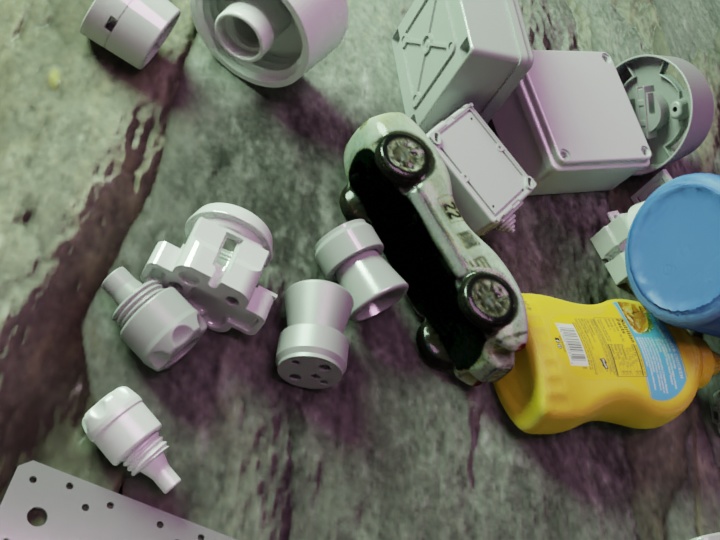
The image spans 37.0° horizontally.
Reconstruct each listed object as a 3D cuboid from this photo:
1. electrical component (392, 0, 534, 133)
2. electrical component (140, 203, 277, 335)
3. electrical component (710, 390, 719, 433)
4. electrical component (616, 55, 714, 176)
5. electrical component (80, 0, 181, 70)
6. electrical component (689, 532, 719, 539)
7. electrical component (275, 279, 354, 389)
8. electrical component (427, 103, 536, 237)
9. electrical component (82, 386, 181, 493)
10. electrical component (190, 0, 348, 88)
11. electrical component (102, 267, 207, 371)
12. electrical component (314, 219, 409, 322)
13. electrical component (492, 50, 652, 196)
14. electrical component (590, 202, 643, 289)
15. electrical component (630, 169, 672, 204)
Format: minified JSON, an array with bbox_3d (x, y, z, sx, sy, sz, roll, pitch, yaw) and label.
[{"bbox_3d":[0.076,-0.170,0.832,0.056,0.108,0.108,6,57,-23],"label":"electrical component"},{"bbox_3d":[-0.087,-0.003,0.662,0.078,0.058,0.057,28,53,-11],"label":"electrical component"},{"bbox_3d":[0.304,0.102,0.810,0.081,0.063,0.042,18,52,-19],"label":"electrical component"},{"bbox_3d":[0.248,-0.134,0.916,0.064,0.099,0.099,-15,68,-43],"label":"electrical component"},{"bbox_3d":[-0.156,-0.171,0.737,0.047,0.055,0.055,35,49,-10],"label":"electrical component"},{"bbox_3d":[0.244,0.203,0.699,0.113,0.078,0.057,0,63,-30],"label":"electrical component"},{"bbox_3d":[-0.028,0.040,0.673,0.045,0.045,0.055,19,53,-18],"label":"electrical component"},{"bbox_3d":[0.078,-0.062,0.796,0.096,0.061,0.062,51,49,-2],"label":"electrical component"},{"bbox_3d":[-0.122,0.096,0.590,0.061,0.035,0.035,49,49,3],"label":"electrical component"},{"bbox_3d":[-0.070,-0.180,0.760,0.108,0.108,0.060,38,55,-3],"label":"electrical component"},{"bbox_3d":[-0.124,0.026,0.630,0.062,0.043,0.043,45,49,6],"label":"electrical component"},{"bbox_3d":[0.000,0.000,0.717,0.045,0.045,0.055,-18,70,-37],"label":"electrical component"},{"bbox_3d":[0.169,-0.121,0.882,0.109,0.056,0.108,-6,69,-33],"label":"electrical component"},{"bbox_3d":[0.222,-0.024,0.852,0.048,0.055,0.066,-11,66,-35],"label":"electrical component"},{"bbox_3d":[0.271,-0.042,0.902,0.064,0.042,0.081,-15,68,-37],"label":"electrical component"}]
